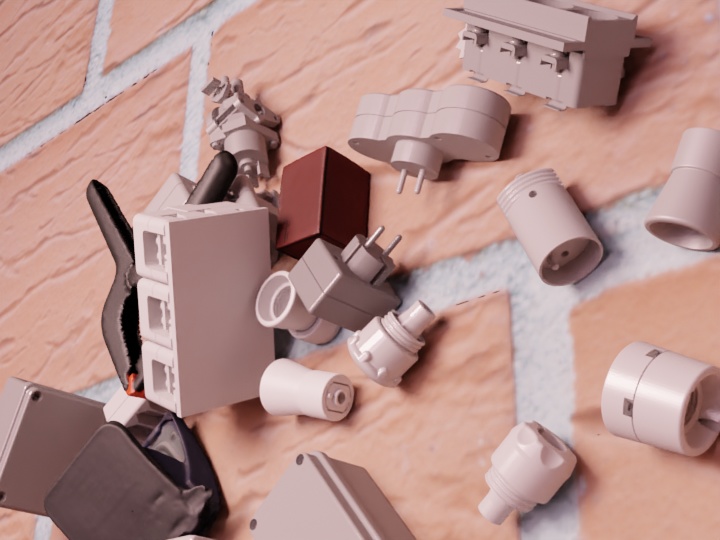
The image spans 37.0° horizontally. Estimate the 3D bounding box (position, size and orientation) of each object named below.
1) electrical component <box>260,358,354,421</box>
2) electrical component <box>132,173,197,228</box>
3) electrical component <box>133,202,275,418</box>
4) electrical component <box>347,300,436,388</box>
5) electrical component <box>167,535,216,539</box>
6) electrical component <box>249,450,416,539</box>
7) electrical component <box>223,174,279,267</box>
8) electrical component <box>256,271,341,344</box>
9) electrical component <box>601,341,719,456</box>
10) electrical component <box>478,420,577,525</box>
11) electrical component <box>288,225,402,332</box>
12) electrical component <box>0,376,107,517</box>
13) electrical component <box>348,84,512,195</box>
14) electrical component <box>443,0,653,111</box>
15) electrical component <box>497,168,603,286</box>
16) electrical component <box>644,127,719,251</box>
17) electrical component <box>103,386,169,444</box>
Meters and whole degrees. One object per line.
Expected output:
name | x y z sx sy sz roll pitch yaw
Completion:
electrical component | -0.037 0.091 0.801 0.065 0.044 0.044 4 74 42
electrical component | -0.159 -0.042 0.977 0.096 0.062 0.061 -51 41 14
electrical component | -0.122 0.027 0.840 0.062 0.089 0.150 13 109 49
electrical component | 0.026 0.048 0.754 0.062 0.048 0.048 -45 44 11
electrical component | -0.111 0.227 0.767 0.061 0.096 0.061 -22 56 38
electrical component | -0.016 0.184 0.719 0.078 0.057 0.113 -55 42 11
electrical component | -0.104 -0.026 0.921 0.089 0.050 0.055 -48 44 19
electrical component | -0.046 0.030 0.828 0.045 0.055 0.045 -23 56 38
electrical component | 0.167 0.071 0.586 0.047 0.055 0.055 15 82 46
electrical component | 0.096 0.124 0.642 0.062 0.043 0.043 -54 42 14
electrical component | 0.000 0.000 0.787 0.076 0.066 0.047 -50 43 16
electrical component | -0.277 0.162 0.965 0.056 0.109 0.108 8 77 51
electrical component | 0.045 -0.090 0.795 0.138 0.052 0.073 4 74 47
electrical component | 0.123 -0.152 0.729 0.121 0.079 0.063 33 126 49
electrical component | 0.120 -0.033 0.695 0.043 0.043 0.081 -44 45 23
electrical component | 0.196 -0.049 0.625 0.044 0.044 0.065 9 73 48
electrical component | -0.185 0.099 0.946 0.083 0.047 0.075 -49 43 17
